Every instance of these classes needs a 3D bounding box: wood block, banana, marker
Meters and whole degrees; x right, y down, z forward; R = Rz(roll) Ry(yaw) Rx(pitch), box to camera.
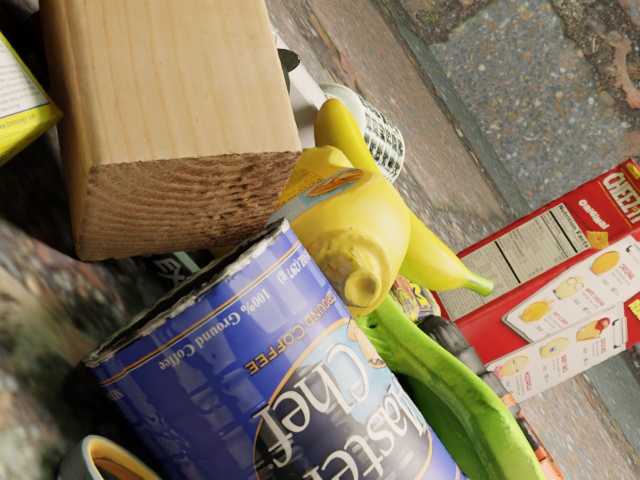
[{"bbox_3d":[-0.082,-0.105,0.504,0.091,0.090,0.206,121,-41,-60],"label":"wood block"},{"bbox_3d":[0.040,-0.030,0.749,0.069,0.037,0.198,8,42,-56],"label":"banana"},{"bbox_3d":[-0.073,0.016,0.549,0.121,0.020,0.020,49,17,-25],"label":"marker"}]

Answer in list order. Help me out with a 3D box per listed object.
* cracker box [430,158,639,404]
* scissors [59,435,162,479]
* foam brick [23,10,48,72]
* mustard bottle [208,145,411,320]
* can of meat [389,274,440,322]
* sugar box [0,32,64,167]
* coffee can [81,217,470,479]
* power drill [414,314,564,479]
[{"bbox_3d":[0.186,0.048,0.867,0.164,0.214,0.072,52,10,-51],"label":"cracker box"},{"bbox_3d":[-0.026,0.143,0.351,0.202,0.016,0.096,45,14,16],"label":"scissors"},{"bbox_3d":[-0.115,-0.097,0.586,0.078,0.051,0.053,61,16,15],"label":"foam brick"},{"bbox_3d":[-0.003,0.001,0.550,0.058,0.096,0.192,55,-4,-17],"label":"mustard bottle"},{"bbox_3d":[0.033,0.034,0.771,0.102,0.057,0.083,60,18,13],"label":"can of meat"},{"bbox_3d":[-0.182,-0.100,0.405,0.176,0.048,0.093,52,16,-5],"label":"sugar box"},{"bbox_3d":[-0.016,0.076,0.443,0.140,0.103,0.102,55,15,-5],"label":"coffee can"},{"bbox_3d":[0.125,0.143,0.769,0.184,0.057,0.187,61,5,15],"label":"power drill"}]
